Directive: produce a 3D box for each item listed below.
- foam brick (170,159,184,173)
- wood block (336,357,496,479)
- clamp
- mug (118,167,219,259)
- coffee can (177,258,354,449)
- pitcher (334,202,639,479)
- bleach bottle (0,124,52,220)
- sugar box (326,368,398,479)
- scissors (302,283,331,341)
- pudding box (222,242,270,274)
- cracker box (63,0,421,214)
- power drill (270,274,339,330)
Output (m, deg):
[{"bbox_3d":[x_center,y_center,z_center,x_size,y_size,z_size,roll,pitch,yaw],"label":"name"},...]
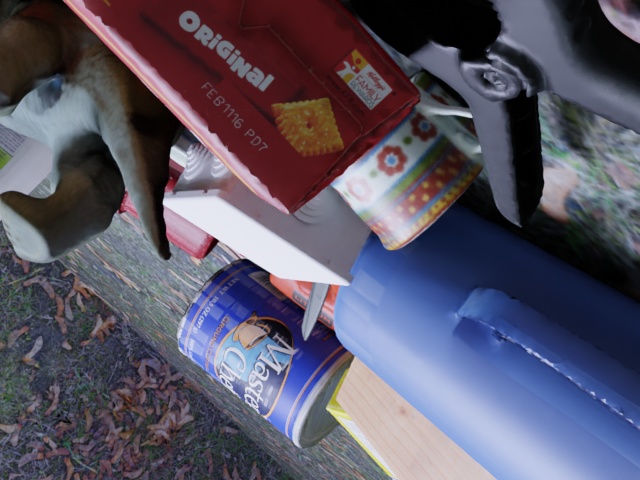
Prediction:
[{"bbox_3d":[-0.106,-0.087,0.805,0.078,0.053,0.051,29,162,33],"label":"foam brick"},{"bbox_3d":[0.113,0.136,0.685,0.090,0.090,0.206,-5,-140,-40],"label":"wood block"},{"bbox_3d":[0.069,-0.067,0.394,0.209,0.036,0.165,37,159,-20],"label":"clamp"},{"bbox_3d":[-0.108,-0.038,0.876,0.081,0.093,0.117,35,177,1],"label":"mug"},{"bbox_3d":[-0.037,0.096,0.913,0.140,0.102,0.103,35,165,23],"label":"coffee can"},{"bbox_3d":[0.123,0.072,0.566,0.243,0.144,0.149,35,129,29],"label":"pitcher"},{"bbox_3d":[-0.236,-0.077,0.760,0.102,0.250,0.068,37,165,11],"label":"bleach bottle"},{"bbox_3d":[0.089,0.173,0.864,0.094,0.048,0.176,6,148,41],"label":"sugar box"},{"bbox_3d":[-0.002,-0.014,0.689,0.096,0.016,0.202,51,143,10],"label":"scissors"},{"bbox_3d":[-0.048,0.010,0.972,0.090,0.039,0.113,21,156,53],"label":"pudding box"},{"bbox_3d":[-0.056,-0.110,0.439,0.164,0.072,0.214,45,-173,-17],"label":"cracker box"},{"bbox_3d":[-0.005,0.001,0.804,0.184,0.057,0.187,36,165,14],"label":"power drill"}]
